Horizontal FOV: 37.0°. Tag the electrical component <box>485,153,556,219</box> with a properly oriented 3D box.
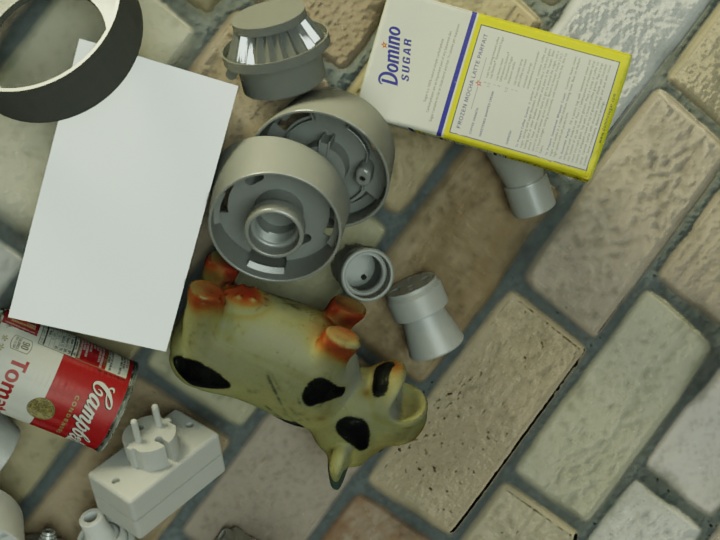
[{"bbox_3d":[0.124,-0.072,0.821,0.044,0.044,0.065,-26,110,-9],"label":"electrical component"}]

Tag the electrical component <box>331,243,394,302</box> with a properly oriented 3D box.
[{"bbox_3d":[0.000,0.000,0.797,0.040,0.046,0.040,-3,101,-15],"label":"electrical component"}]

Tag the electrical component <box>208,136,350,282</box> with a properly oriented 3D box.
[{"bbox_3d":[-0.057,-0.042,0.738,0.099,0.064,0.099,2,127,2],"label":"electrical component"}]

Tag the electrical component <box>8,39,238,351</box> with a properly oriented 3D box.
[{"bbox_3d":[-0.163,-0.051,0.736,0.105,0.060,0.186,14,96,-17],"label":"electrical component"}]

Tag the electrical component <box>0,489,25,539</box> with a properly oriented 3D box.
[{"bbox_3d":[-0.279,0.192,0.734,0.099,0.064,0.099,-6,130,-8],"label":"electrical component"}]

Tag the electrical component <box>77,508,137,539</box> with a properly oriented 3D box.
[{"bbox_3d":[-0.185,0.199,0.778,0.043,0.043,0.062,-21,126,-11],"label":"electrical component"}]

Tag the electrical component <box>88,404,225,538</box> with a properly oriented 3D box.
[{"bbox_3d":[-0.144,0.127,0.752,0.083,0.047,0.075,-36,135,-37],"label":"electrical component"}]

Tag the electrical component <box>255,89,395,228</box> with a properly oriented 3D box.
[{"bbox_3d":[-0.024,-0.076,0.752,0.099,0.064,0.099,6,120,11],"label":"electrical component"}]

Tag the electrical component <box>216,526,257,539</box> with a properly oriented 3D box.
[{"bbox_3d":[-0.095,0.262,0.787,0.056,0.109,0.108,33,90,-21],"label":"electrical component"}]

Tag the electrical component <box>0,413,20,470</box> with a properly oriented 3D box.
[{"bbox_3d":[-0.291,0.121,0.741,0.077,0.043,0.079,38,101,-25],"label":"electrical component"}]

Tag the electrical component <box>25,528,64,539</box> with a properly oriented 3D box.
[{"bbox_3d":[-0.229,0.226,0.777,0.043,0.043,0.081,6,99,-16],"label":"electrical component"}]

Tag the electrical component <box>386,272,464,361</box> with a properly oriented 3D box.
[{"bbox_3d":[0.049,0.035,0.817,0.045,0.045,0.055,-26,105,-9],"label":"electrical component"}]
